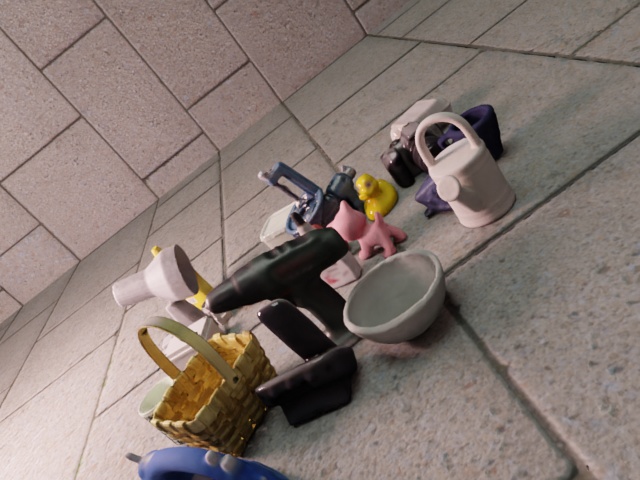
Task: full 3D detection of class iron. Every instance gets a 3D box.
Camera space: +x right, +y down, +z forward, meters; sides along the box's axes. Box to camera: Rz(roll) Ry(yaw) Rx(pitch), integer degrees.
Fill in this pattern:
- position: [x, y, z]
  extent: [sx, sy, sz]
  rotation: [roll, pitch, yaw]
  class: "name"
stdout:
- position: [-0.143, 0.314, 0.750]
  extent: [0.257, 0.142, 0.119]
  rotation: [-21, 29, 36]
  class: "iron"

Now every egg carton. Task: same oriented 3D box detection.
- position: [0.240, -0.277, 1.360]
  extent: [0.150, 0.069, 0.107]
  rotation: [-44, 23, -13]
  class: "egg carton"

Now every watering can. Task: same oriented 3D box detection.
- position: [0.227, -0.118, 0.922]
  extent: [0.101, 0.194, 0.172]
  rotation: [-33, 24, 15]
  class: "watering can"

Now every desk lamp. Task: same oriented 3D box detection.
- position: [-0.336, 0.139, 1.270]
  extent: [0.203, 0.214, 0.117]
  rotation: [-36, 23, 7]
  class: "desk lamp"

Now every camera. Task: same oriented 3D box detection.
- position: [0.205, -0.183, 1.197]
  extent: [0.143, 0.101, 0.136]
  rotation: [-36, 23, 6]
  class: "camera"

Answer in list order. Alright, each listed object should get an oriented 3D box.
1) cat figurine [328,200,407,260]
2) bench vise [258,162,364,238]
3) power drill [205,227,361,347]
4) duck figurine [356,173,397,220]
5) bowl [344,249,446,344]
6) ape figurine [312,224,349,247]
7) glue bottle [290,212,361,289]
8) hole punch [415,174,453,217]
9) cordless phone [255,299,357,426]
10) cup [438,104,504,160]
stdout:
- position: [0.078, -0.024, 1.072]
  extent: [0.127, 0.118, 0.067]
  rotation: [-10, 36, 49]
  class: "cat figurine"
- position: [-0.024, -0.101, 1.235]
  extent: [0.121, 0.220, 0.208]
  rotation: [-6, 40, 52]
  class: "bench vise"
- position: [-0.032, 0.096, 0.899]
  extent: [0.229, 0.209, 0.075]
  rotation: [-39, 23, -1]
  class: "power drill"
- position: [0.112, -0.104, 1.210]
  extent: [0.077, 0.086, 0.105]
  rotation: [-21, 29, 36]
  class: "duck figurine"
- position: [0.121, 0.096, 0.842]
  extent: [0.167, 0.075, 0.167]
  rotation: [-32, 24, 16]
  class: "bowl"
- position: [0.011, 0.004, 1.155]
  extent: [0.078, 0.092, 0.076]
  rotation: [-39, 23, 0]
  class: "ape figurine"
- position: [0.000, 0.014, 1.047]
  extent: [0.078, 0.173, 0.037]
  rotation: [-27, 26, 27]
  class: "glue bottle"
- position: [0.223, -0.110, 1.048]
  extent: [0.100, 0.091, 0.109]
  rotation: [-8, 38, 51]
  class: "hole punch"
- position: [-0.047, 0.165, 0.822]
  extent: [0.147, 0.185, 0.094]
  rotation: [-32, 24, 17]
  class: "cordless phone"
- position: [0.291, -0.185, 1.080]
  extent: [0.117, 0.095, 0.091]
  rotation: [-31, 24, 19]
  class: "cup"
